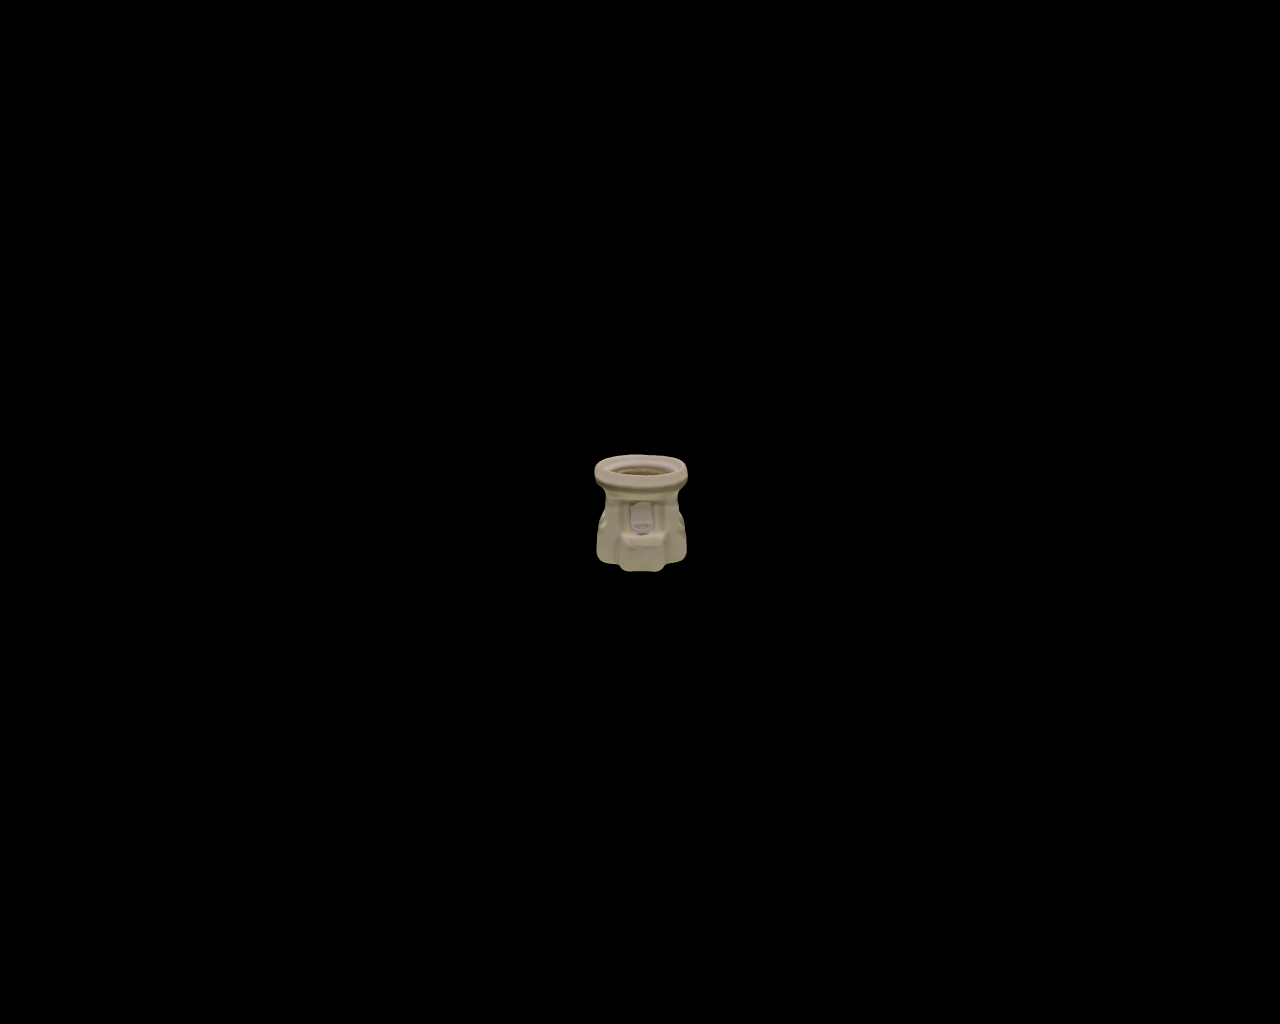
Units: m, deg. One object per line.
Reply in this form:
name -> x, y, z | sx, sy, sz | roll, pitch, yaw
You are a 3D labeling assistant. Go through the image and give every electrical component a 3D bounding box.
electrical component -> 0.001, -0.003, 0.650 | 0.058, 0.056, 0.078 | 0, 17, 0
